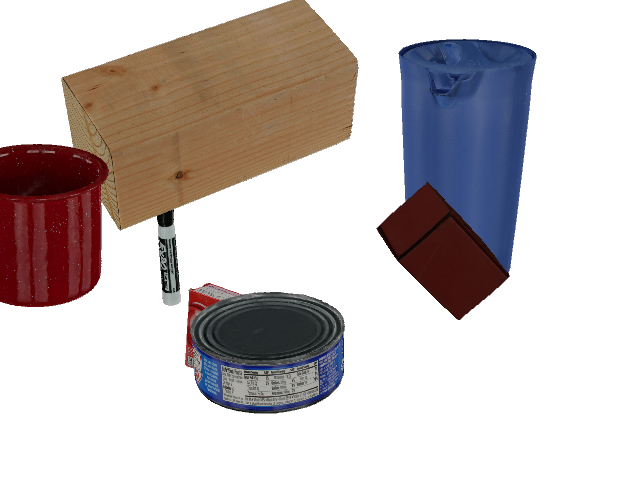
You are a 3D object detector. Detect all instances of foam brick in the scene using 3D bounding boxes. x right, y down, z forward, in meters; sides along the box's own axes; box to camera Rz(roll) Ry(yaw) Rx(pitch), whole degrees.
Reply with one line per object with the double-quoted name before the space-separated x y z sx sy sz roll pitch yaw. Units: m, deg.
"foam brick" 0.089 0.008 0.771 0.078 0.051 0.053 43 10 -31

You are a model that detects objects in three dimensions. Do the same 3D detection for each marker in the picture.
"marker" -0.157 0.011 1.099 0.020 0.121 0.020 0 28 0

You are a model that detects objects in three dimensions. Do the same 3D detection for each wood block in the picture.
"wood block" -0.083 -0.101 0.831 0.205 0.090 0.091 -23 -34 -21

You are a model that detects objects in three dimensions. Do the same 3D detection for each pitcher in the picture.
"pitcher" 0.149 -0.082 1.093 0.149 0.243 0.145 -10 25 -20

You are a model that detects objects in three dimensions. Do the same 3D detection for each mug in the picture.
"mug" -0.196 -0.007 0.693 0.117 0.081 0.093 -12 30 -31

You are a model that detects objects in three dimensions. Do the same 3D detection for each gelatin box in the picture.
"gelatin box" -0.077 0.085 0.930 0.089 0.073 0.030 17 20 32

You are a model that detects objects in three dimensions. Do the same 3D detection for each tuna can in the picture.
"tuna can" -0.029 0.062 0.597 0.086 0.034 0.086 -1 22 0
